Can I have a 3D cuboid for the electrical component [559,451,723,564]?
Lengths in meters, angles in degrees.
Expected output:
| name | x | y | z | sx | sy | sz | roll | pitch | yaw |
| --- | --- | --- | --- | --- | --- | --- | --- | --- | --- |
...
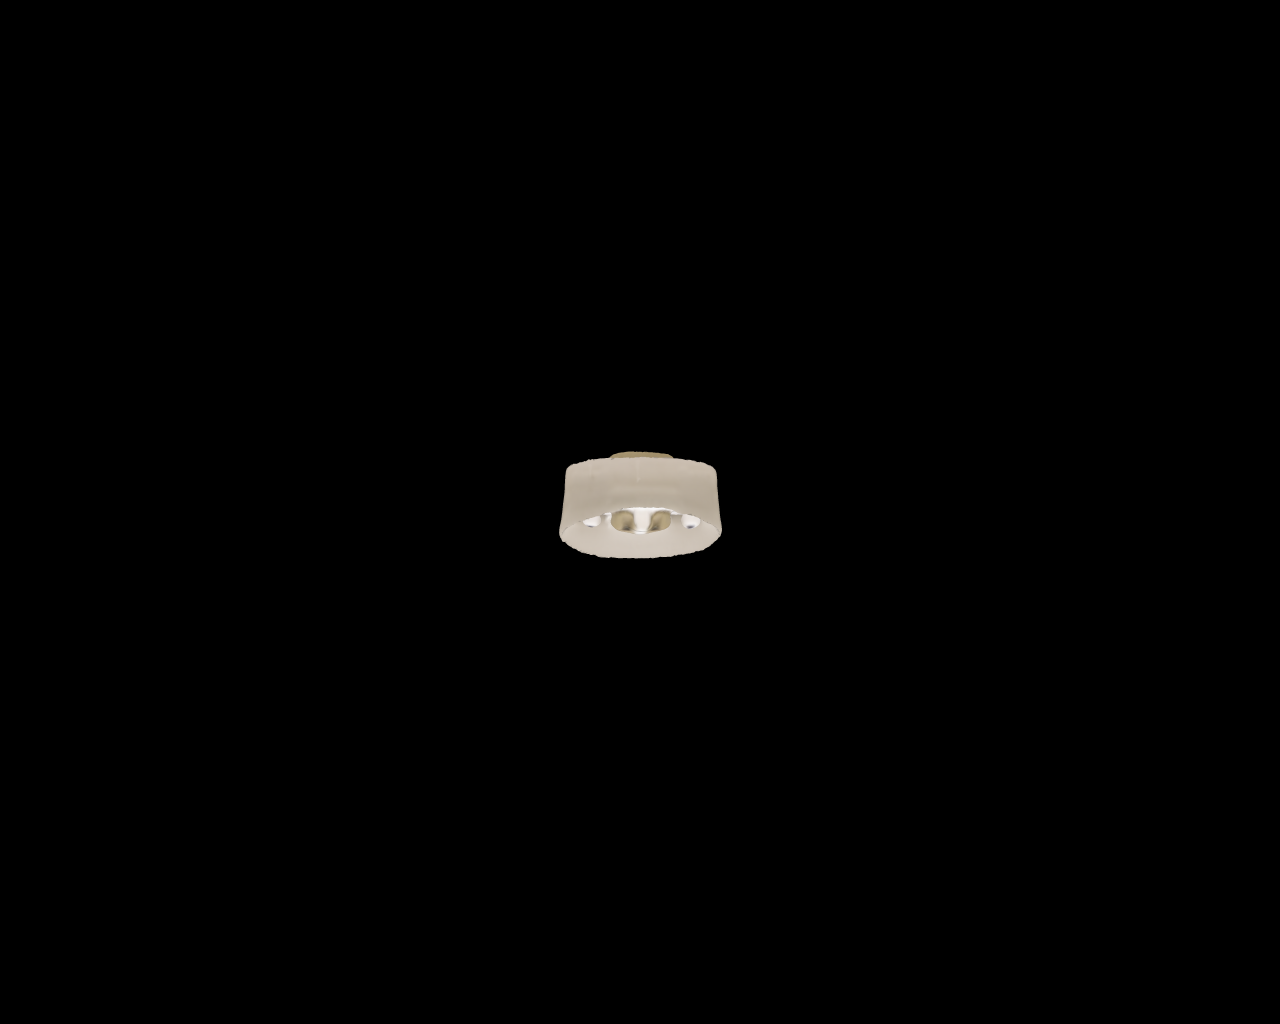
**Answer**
| name | x | y | z | sx | sy | sz | roll | pitch | yaw |
| --- | --- | --- | --- | --- | --- | --- | --- | --- | --- |
| electrical component | 0.001 | -0.003 | 0.650 | 0.099 | 0.064 | 0.099 | 0 | -5 | 0 |
